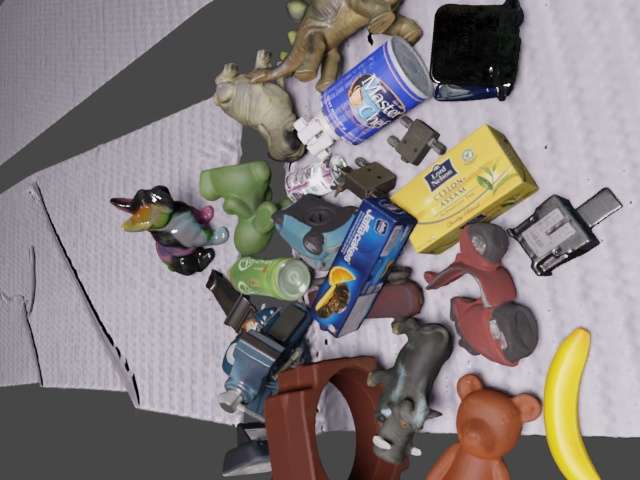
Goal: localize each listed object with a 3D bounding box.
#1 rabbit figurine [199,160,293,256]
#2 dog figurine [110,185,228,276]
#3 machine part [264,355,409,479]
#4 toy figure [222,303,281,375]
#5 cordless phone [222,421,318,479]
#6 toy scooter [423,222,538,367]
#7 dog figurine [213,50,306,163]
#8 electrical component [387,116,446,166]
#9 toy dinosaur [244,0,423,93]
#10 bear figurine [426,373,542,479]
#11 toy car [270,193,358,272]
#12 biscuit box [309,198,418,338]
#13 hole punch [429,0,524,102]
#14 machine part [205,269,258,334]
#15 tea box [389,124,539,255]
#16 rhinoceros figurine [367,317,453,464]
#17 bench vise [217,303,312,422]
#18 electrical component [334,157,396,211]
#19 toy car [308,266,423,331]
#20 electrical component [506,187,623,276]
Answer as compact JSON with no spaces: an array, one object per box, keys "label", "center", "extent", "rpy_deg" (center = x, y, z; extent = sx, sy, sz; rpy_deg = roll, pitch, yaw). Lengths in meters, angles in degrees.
[{"label":"rabbit figurine","center":[-0.118,-0.057,0.982],"extent":[0.159,0.121,0.170],"rpy_deg":[-2,101,33]},{"label":"dog figurine","center":[-0.307,-0.018,1.049],"extent":[0.191,0.219,0.109],"rpy_deg":[-49,53,25]},{"label":"machine part","center":[0.024,0.267,0.739],"extent":[0.087,0.201,0.201],"rpy_deg":[-24,70,38]},{"label":"toy figure","center":[-0.123,0.183,0.974],"extent":[0.064,0.058,0.154],"rpy_deg":[33,109,-3]},{"label":"cordless phone","center":[-0.096,0.392,0.863],"extent":[0.089,0.146,0.184],"rpy_deg":[26,99,47]},{"label":"toy scooter","center":[0.197,0.075,0.697],"extent":[0.135,0.075,0.184],"rpy_deg":[-25,75,50]},{"label":"dog figurine","center":[-0.112,-0.215,0.968],"extent":[0.172,0.121,0.190],"rpy_deg":[-19,73,38]},{"label":"electrical component","center":[0.144,-0.143,0.803],"extent":[0.094,0.021,0.063],"rpy_deg":[47,115,33]},{"label":"toy dinosaur","center":[0.071,-0.381,0.828],"extent":[0.472,0.105,0.198],"rpy_deg":[-26,70,19]},{"label":"bear figurine","center":[0.187,0.273,0.650],"extent":[0.120,0.132,0.195],"rpy_deg":[18,103,35]},{"label":"toy car","center":[-0.002,-0.003,0.859],"extent":[0.162,0.109,0.102],"rpy_deg":[22,135,38]},{"label":"biscuit box","center":[0.057,0.039,0.751],"extent":[0.063,0.059,0.202],"rpy_deg":[39,117,29]},{"label":"hole punch","center":[0.209,-0.249,0.731],"extent":[0.116,0.092,0.142],"rpy_deg":[6,85,11]},{"label":"machine part","center":[-0.175,0.116,1.038],"extent":[0.139,0.039,0.084],"rpy_deg":[46,119,33]},{"label":"tea box","center":[0.189,-0.062,0.724],"extent":[0.169,0.068,0.098],"rpy_deg":[-40,62,31]},{"label":"rhinoceros figurine","center":[0.122,0.198,0.713],"extent":[0.112,0.073,0.190],"rpy_deg":[16,82,63]},{"label":"bench vise","center":[-0.090,0.221,0.870],"extent":[0.129,0.224,0.240],"rpy_deg":[20,132,4]},{"label":"electrical component","center":[0.070,-0.082,0.832],"extent":[0.102,0.078,0.045],"rpy_deg":[37,143,33]},{"label":"toy car","center":[0.066,0.092,0.822],"extent":[0.202,0.053,0.089],"rpy_deg":[-10,93,40]},{"label":"electrical component","center":[0.296,-0.015,0.641],"extent":[0.119,0.047,0.075],"rpy_deg":[-40,61,32]}]
